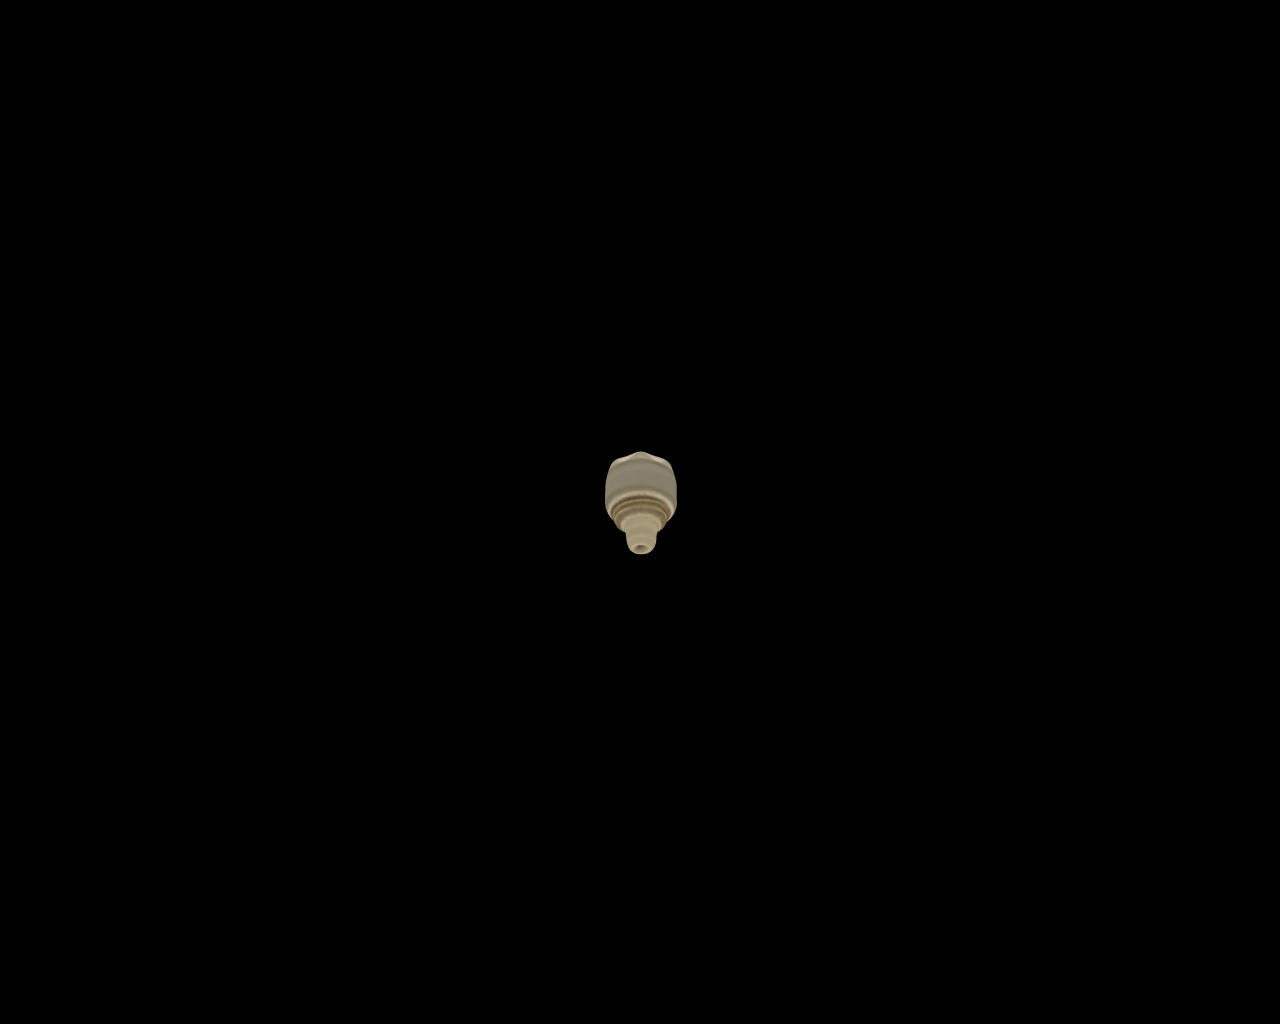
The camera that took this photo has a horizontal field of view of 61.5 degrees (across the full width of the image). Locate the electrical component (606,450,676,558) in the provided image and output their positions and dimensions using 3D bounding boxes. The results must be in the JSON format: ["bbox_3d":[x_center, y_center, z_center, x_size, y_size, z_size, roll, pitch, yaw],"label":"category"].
[{"bbox_3d":[0.001,-0.003,0.650,0.043,0.062,0.043,0,-35,0],"label":"electrical component"}]
